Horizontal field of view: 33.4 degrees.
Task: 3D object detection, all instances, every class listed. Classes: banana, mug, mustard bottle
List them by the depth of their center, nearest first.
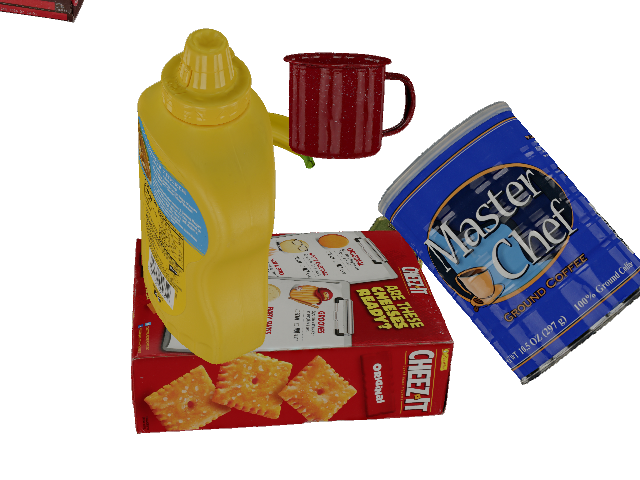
[{"bbox_3d":[-0.059,-0.026,0.537,0.058,0.096,0.192,-20,-35,-21],"label":"mustard bottle"},{"bbox_3d":[0.025,-0.117,0.926,0.117,0.081,0.093,-2,16,-13],"label":"mug"},{"bbox_3d":[-0.094,-0.130,1.292,0.198,0.037,0.069,8,40,15],"label":"banana"}]

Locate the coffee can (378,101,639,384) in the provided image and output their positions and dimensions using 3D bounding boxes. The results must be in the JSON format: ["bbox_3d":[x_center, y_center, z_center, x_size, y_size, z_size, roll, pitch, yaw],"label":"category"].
[{"bbox_3d":[0.118,0.001,0.650,0.102,0.140,0.103,-37,-10,-8],"label":"coffee can"}]

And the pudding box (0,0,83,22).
[{"bbox_3d":[-0.237,-0.226,0.884,0.090,0.039,0.113,8,37,-5],"label":"pudding box"}]

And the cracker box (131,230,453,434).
[{"bbox_3d":[-0.028,0.062,0.777,0.213,0.072,0.164,-2,29,-8],"label":"cracker box"}]

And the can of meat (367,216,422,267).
[{"bbox_3d":[0.072,0.031,1.072,0.057,0.084,0.102,10,21,12],"label":"can of meat"}]
